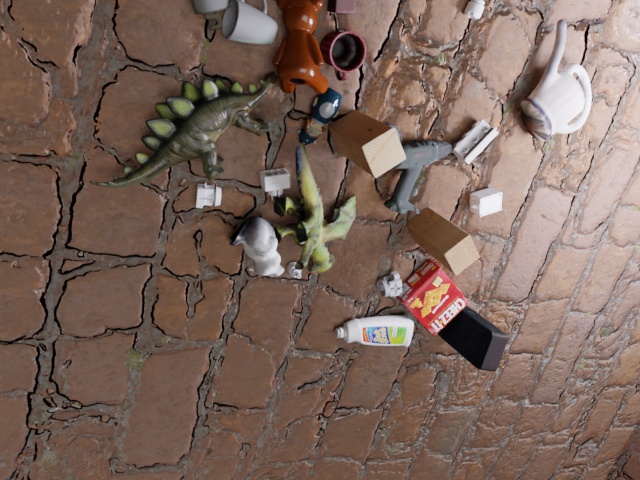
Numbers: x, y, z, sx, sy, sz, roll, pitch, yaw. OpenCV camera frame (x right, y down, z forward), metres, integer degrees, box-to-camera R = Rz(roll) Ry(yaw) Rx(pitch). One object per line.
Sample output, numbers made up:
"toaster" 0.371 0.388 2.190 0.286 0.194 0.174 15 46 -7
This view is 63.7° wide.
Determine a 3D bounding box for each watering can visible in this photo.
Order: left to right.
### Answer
"watering can" 0.668 -0.429 1.475 0.342 0.224 0.106 50 -2 -34

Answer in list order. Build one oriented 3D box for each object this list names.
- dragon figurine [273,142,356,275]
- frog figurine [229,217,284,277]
"dragon figurine" 0.004 -0.068 1.356 0.123 0.402 0.245 30 32 34
"frog figurine" -0.143 0.020 1.301 0.158 0.125 0.136 37 -25 -15
